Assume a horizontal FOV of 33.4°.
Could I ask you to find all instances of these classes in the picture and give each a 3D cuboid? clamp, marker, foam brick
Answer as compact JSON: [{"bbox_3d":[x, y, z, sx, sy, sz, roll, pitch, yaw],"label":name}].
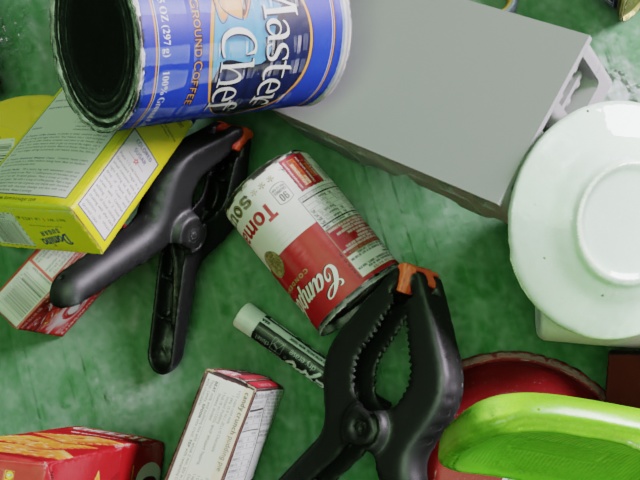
[{"bbox_3d":[-0.100,-0.006,0.679,0.039,0.120,0.171,16,80,31],"label":"clamp"},{"bbox_3d":[0.026,0.117,0.642,0.165,0.036,0.210,4,82,39],"label":"clamp"},{"bbox_3d":[-0.003,0.082,0.693,0.121,0.020,0.020,34,89,13],"label":"marker"},{"bbox_3d":[0.213,0.092,0.620,0.078,0.051,0.053,8,82,-21],"label":"foam brick"}]

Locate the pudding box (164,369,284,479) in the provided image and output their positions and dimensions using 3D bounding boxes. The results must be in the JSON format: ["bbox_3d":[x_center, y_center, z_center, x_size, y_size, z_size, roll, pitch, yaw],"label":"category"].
[{"bbox_3d":[-0.064,0.136,0.659,0.039,0.090,0.113,18,85,11],"label":"pudding box"}]

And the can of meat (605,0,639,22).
[{"bbox_3d":[0.198,-0.206,0.681,0.102,0.057,0.084,-45,74,0],"label":"can of meat"}]

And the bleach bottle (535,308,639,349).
[{"bbox_3d":[0.257,0.017,0.635,0.251,0.068,0.102,1,81,8],"label":"bleach bottle"}]

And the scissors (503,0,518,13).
[{"bbox_3d":[0.046,-0.207,0.728,0.202,0.016,0.096,24,85,12],"label":"scissors"}]

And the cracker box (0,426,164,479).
[{"bbox_3d":[-0.157,0.194,0.604,0.072,0.213,0.164,8,83,9],"label":"cracker box"}]

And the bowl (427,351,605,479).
[{"bbox_3d":[0.116,0.146,0.643,0.162,0.055,0.162,-2,81,9],"label":"bowl"}]

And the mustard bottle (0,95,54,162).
[{"bbox_3d":[-0.264,-0.046,0.739,0.192,0.058,0.096,-2,86,9],"label":"mustard bottle"}]

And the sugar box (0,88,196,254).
[{"bbox_3d":[-0.133,-0.070,0.673,0.093,0.048,0.176,5,47,34],"label":"sugar box"}]

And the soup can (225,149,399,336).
[{"bbox_3d":[-0.004,0.001,0.679,0.068,0.068,0.102,-40,78,2],"label":"soup can"}]

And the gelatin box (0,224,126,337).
[{"bbox_3d":[-0.163,0.021,0.703,0.030,0.073,0.089,42,90,13],"label":"gelatin box"}]

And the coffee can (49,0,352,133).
[{"bbox_3d":[-0.067,-0.120,0.607,0.140,0.103,0.103,-13,75,-37],"label":"coffee can"}]
